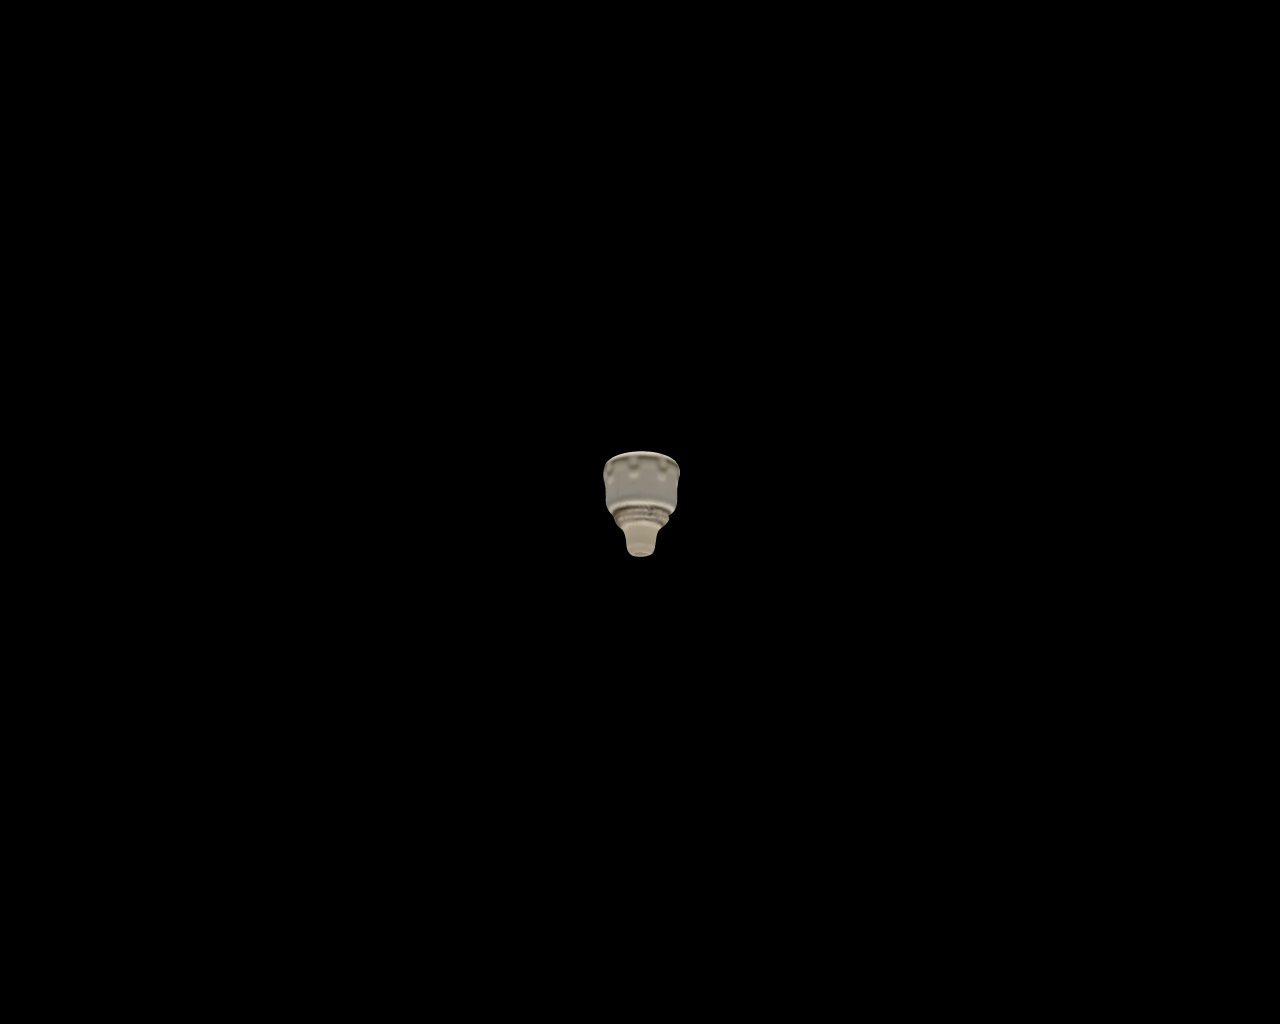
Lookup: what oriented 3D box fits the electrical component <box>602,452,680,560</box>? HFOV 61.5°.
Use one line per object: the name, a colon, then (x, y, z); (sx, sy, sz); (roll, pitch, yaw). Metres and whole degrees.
electrical component: (0.001, -0.003, 0.650); (0.048, 0.062, 0.048); (0, -18, 0)
